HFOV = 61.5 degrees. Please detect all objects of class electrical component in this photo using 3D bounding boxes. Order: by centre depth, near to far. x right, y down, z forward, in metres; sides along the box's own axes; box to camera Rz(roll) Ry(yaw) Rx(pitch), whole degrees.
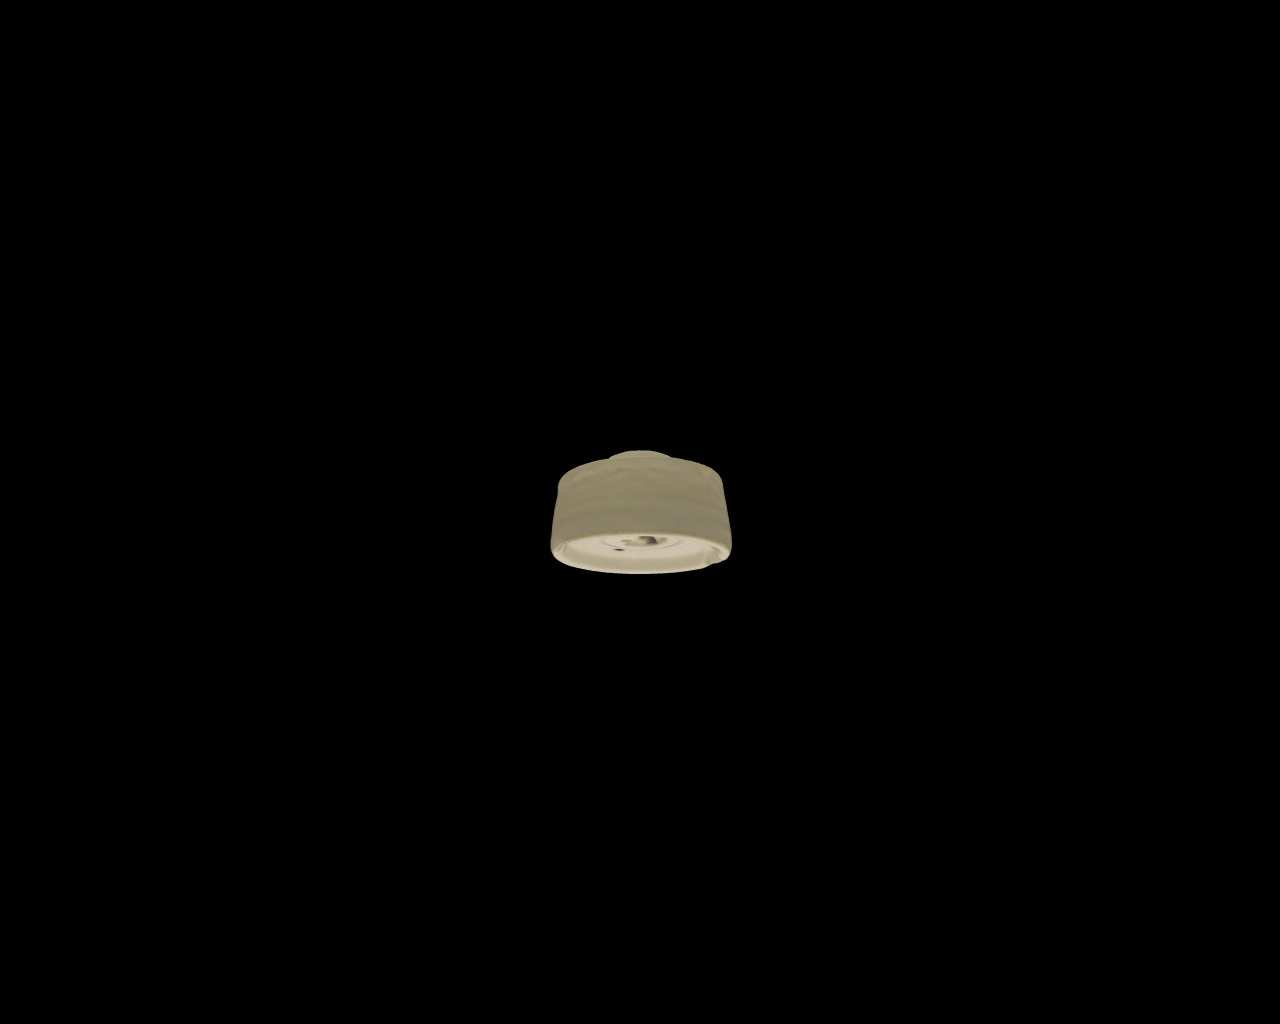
[{"bbox_3d":[0.001,-0.003,0.650,0.108,0.060,0.108,0,-15,0],"label":"electrical component"}]
